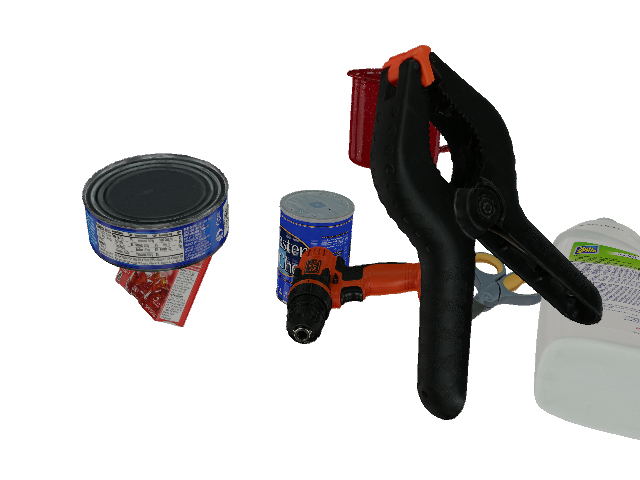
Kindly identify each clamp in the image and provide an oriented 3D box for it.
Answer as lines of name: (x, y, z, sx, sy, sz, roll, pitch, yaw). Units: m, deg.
clamp: (0.064, -0.004, 0.509, 0.120, 0.171, 0.039, -37, 11, -36)

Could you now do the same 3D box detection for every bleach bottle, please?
bleach bottle: (0.214, 0.045, 0.781, 0.102, 0.068, 0.250, 12, 26, 11)

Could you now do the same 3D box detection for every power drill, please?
power drill: (0.056, 0.062, 1.233, 0.188, 0.057, 0.184, 1, 28, 6)

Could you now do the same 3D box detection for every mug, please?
mug: (0.080, -0.108, 0.960, 0.117, 0.081, 0.093, 2, 15, -6)

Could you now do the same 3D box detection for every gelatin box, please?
gelatin box: (-0.126, 0.017, 0.854, 0.030, 0.073, 0.089, 17, 11, -37)

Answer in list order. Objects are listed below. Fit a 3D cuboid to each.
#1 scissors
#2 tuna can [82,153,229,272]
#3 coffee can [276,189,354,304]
scissors: (0.153, 0.049, 1.069, 0.201, 0.016, 0.096, -11, 37, -44)
tuna can: (-0.097, -0.017, 0.637, 0.086, 0.034, 0.086, 0, 33, 0)
coffee can: (-0.008, 0.013, 1.487, 0.103, 0.140, 0.103, 3, 25, -2)
